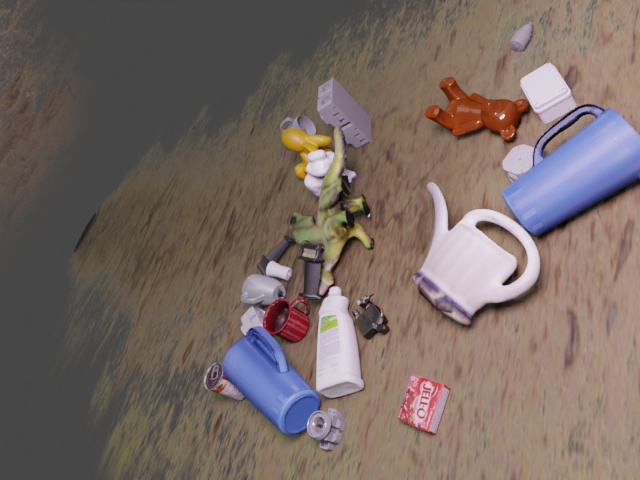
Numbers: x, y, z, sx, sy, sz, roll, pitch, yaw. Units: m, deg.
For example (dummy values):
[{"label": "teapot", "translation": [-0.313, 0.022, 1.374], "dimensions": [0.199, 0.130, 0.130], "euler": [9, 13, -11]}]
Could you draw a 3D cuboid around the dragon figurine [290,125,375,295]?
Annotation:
[{"label": "dragon figurine", "translation": [0.004, -0.066, 1.317], "dimensions": [0.240, 0.121, 0.416], "euler": [-22, 68, 36]}]

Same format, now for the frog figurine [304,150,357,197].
[{"label": "frog figurine", "translation": [0.009, -0.192, 1.428], "dimensions": [0.136, 0.157, 0.125], "euler": [-39, 38, 18]}]

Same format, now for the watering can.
[{"label": "watering can", "translation": [0.273, 0.024, 1.034], "dimensions": [0.224, 0.102, 0.353], "euler": [-50, 38, 4]}]
